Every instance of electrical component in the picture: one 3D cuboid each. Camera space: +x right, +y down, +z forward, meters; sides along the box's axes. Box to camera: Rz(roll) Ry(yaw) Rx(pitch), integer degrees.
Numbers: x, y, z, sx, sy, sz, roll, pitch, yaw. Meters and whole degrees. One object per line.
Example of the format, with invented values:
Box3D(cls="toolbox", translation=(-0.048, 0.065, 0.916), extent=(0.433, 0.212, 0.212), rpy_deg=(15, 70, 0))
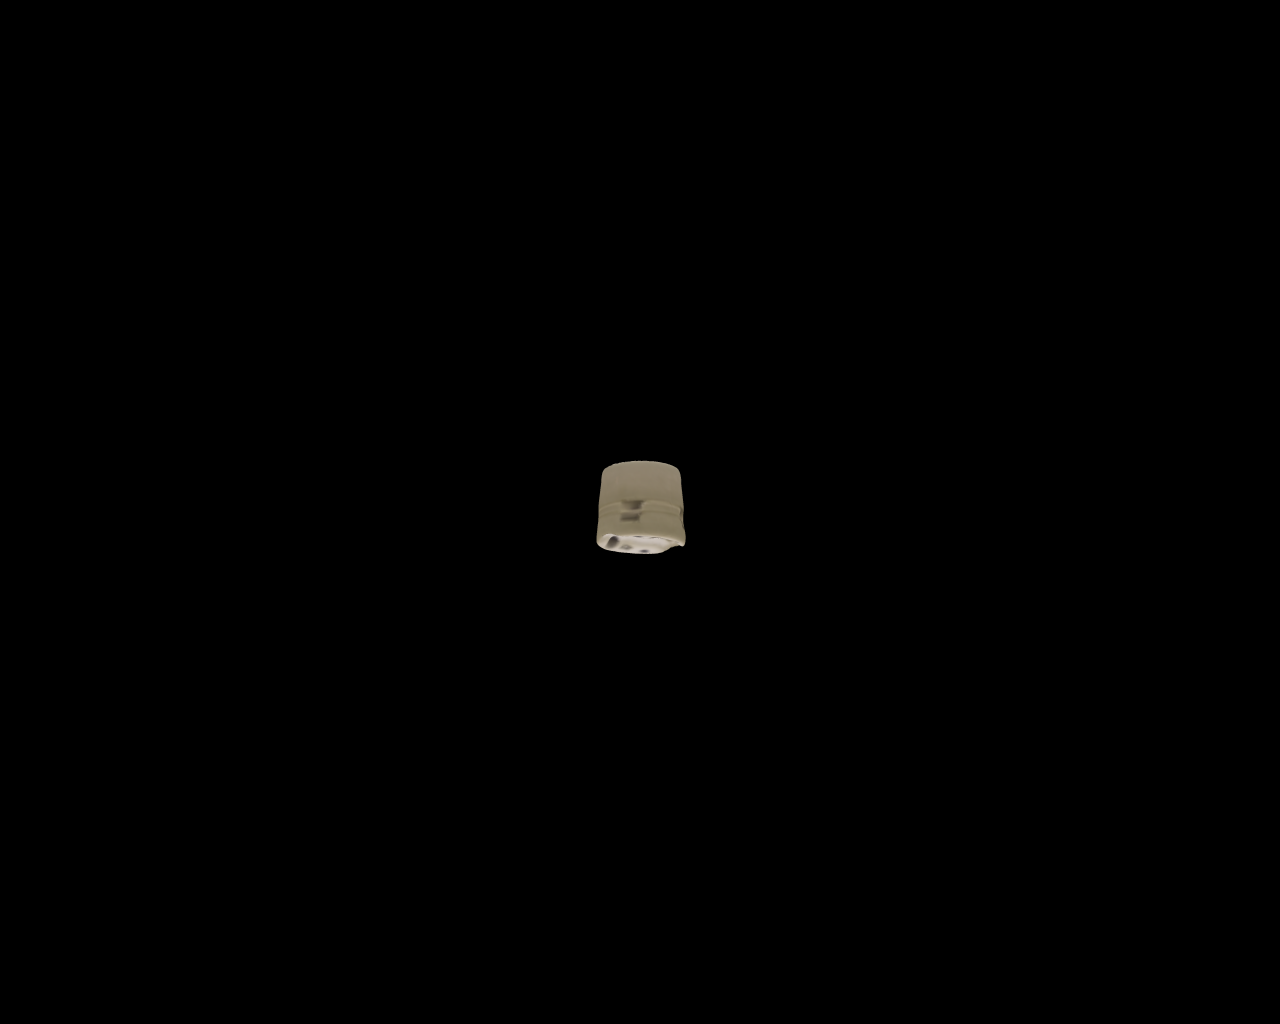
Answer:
Box3D(cls="electrical component", translation=(0.001, -0.003, 0.650), extent=(0.055, 0.047, 0.055), rpy_deg=(0, -15, 0))
